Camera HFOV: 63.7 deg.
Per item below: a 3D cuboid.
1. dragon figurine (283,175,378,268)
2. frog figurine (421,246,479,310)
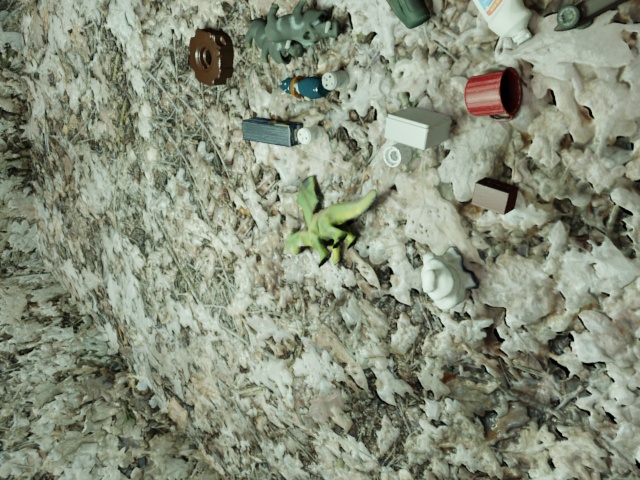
[{"bbox_3d":[0.004,-0.071,1.418,0.246,0.123,0.402,55,134,24],"label":"dragon figurine"},{"bbox_3d":[0.272,0.097,1.179,0.122,0.161,0.137,-10,99,47],"label":"frog figurine"}]
